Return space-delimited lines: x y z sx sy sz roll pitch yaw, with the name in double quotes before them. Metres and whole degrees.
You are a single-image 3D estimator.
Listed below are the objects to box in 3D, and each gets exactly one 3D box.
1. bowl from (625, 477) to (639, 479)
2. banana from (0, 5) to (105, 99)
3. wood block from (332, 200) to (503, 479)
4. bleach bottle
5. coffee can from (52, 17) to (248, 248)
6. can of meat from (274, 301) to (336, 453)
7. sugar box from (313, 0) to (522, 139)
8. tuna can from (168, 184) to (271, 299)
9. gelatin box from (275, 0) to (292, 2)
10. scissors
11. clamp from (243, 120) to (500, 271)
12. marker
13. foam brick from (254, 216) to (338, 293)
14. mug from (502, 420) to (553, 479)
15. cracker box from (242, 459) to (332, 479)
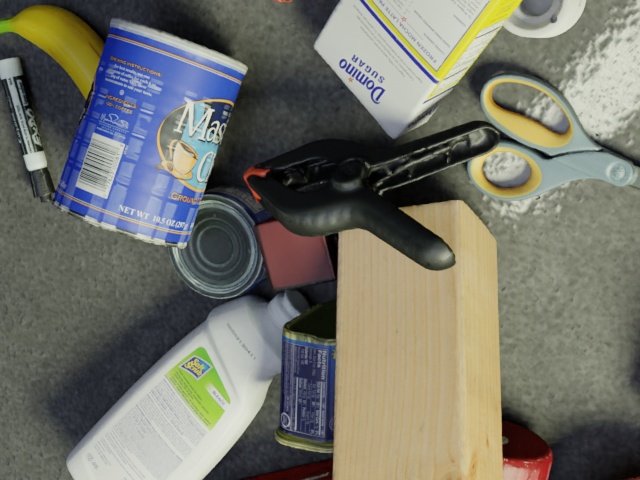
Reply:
"bowl" 0.243 0.228 0.742 0.162 0.055 0.162 6 106 21
"banana" -0.178 -0.117 0.842 0.198 0.037 0.070 52 133 4
"wood block" 0.067 0.088 0.708 0.091 0.090 0.206 -7 68 23
"bleach bottle" -0.093 0.133 0.856 0.251 0.068 0.102 -43 86 23
"coffee can" -0.123 -0.077 0.771 0.103 0.102 0.140 21 95 17
"can of meat" 0.009 0.096 0.781 0.057 0.102 0.084 7 104 22
"sugar box" 0.070 -0.154 0.684 0.093 0.048 0.176 51 143 10
"tuna can" -0.075 0.002 0.828 0.086 0.033 0.086 6 105 21
"gelatin box" -0.044 -0.222 0.760 0.073 0.030 0.089 22 111 15
"scissors" 0.184 -0.036 0.721 0.202 0.016 0.096 38 116 10
"clamp" 0.034 -0.041 0.706 0.172 0.120 0.039 13 139 31
"marker" -0.242 -0.090 0.883 0.020 0.020 0.121 -10 100 24
"foam brick" -0.005 0.001 0.775 0.051 0.078 0.053 -12 99 22
"mug" 0.107 0.176 0.762 0.117 0.093 0.081 9 103 -7
"cracker box" 0.009 0.290 0.847 0.164 0.072 0.214 -18 95 25
